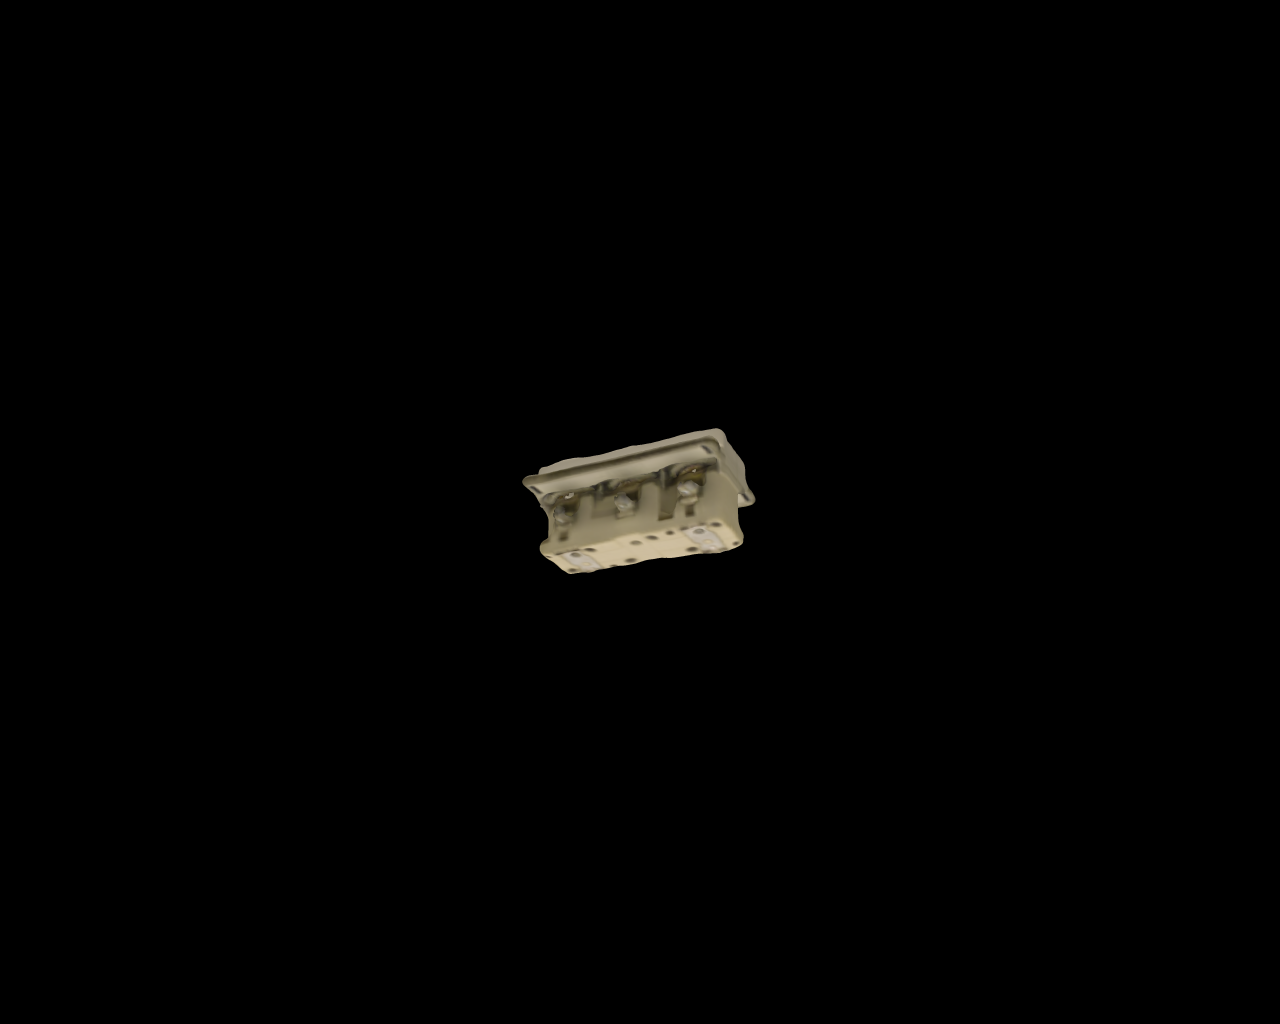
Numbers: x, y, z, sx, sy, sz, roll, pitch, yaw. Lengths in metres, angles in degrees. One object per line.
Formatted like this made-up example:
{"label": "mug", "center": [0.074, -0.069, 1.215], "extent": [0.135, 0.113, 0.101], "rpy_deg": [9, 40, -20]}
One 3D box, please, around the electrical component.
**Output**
{"label": "electrical component", "center": [0.001, -0.003, 0.650], "extent": [0.121, 0.063, 0.078], "rpy_deg": [-10, -28, 20]}
